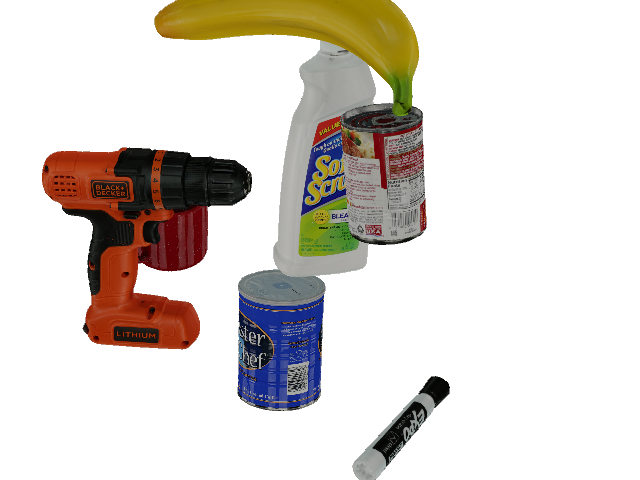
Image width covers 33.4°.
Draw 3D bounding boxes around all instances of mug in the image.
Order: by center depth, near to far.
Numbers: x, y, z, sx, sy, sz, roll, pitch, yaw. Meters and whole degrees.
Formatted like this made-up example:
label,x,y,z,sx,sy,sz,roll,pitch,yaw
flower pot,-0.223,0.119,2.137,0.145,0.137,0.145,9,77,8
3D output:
label,x,y,z,sx,sy,sz,roll,pitch,yaw
mug,-0.173,-0.014,1.174,0.093,0.081,0.117,23,40,26

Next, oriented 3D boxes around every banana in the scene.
label,x,y,z,sx,sy,sz,roll,pitch,yaw
banana,-0.014,-0.132,0.645,0.198,0.069,0.037,22,-31,32

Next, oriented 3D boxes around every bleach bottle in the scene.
label,x,y,z,sx,sy,sz,roll,pitch,yaw
bleach bottle,0.004,-0.089,1.081,0.102,0.251,0.068,-5,28,-12

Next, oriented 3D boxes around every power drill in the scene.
label,x,y,z,sx,sy,sz,roll,pitch,yaw
power drill,-0.151,0.006,0.964,0.184,0.188,0.057,3,26,7

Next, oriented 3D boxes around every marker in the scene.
label,x,y,z,sx,sy,sz,roll,pitch,yaw
marker,0.061,0.132,0.767,0.020,0.020,0.120,0,24,35

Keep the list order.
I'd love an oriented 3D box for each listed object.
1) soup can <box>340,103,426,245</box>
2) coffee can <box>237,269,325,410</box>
label,x,y,z,sx,sy,sz,roll,pitch,yaw
soup can,0.054,-0.055,0.887,0.068,0.102,0.068,-4,24,2
coffee can,-0.048,0.117,1.272,0.103,0.140,0.103,2,19,-1
